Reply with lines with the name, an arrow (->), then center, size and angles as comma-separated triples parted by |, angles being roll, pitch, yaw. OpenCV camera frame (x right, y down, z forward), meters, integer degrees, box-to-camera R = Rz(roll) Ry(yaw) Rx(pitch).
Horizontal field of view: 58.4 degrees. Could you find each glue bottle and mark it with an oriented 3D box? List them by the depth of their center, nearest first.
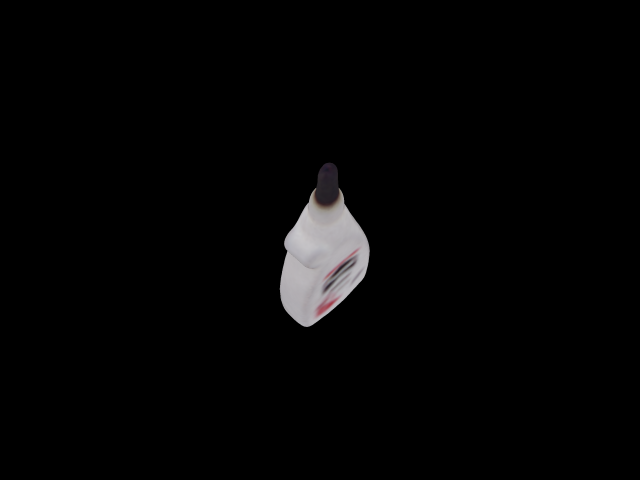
glue bottle -> 0.004, 0.001, 0.400 | 0.037, 0.173, 0.078 | 38, 69, 19
